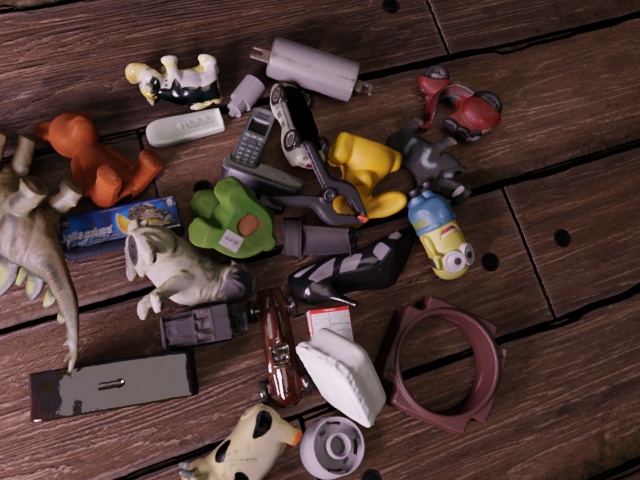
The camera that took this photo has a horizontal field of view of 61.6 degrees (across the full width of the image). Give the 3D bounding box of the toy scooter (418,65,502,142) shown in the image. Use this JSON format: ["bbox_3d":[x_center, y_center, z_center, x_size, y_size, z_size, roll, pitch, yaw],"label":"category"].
[{"bbox_3d":[0.260,-0.250,1.054,0.184,0.075,0.135,31,75,1],"label":"toy scooter"}]

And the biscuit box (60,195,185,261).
[{"bbox_3d":[-0.337,-0.021,0.907,0.203,0.063,0.059,-14,78,-12],"label":"biscuit box"}]

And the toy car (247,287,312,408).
[{"bbox_3d":[-0.070,0.180,0.911,0.089,0.053,0.202,-8,80,-8],"label":"toy car"}]

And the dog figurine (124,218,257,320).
[{"bbox_3d":[-0.208,0.036,0.885,0.190,0.121,0.172,-13,93,-37],"label":"dog figurine"}]

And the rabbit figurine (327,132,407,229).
[{"bbox_3d":[0.072,-0.093,0.982,0.162,0.122,0.173,21,88,-14],"label":"rabbit figurine"}]

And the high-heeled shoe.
[{"bbox_3d":[0.060,0.039,0.974,0.145,0.086,0.249,20,44,33],"label":"high-heeled shoe"}]

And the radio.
[{"bbox_3d":[-0.303,0.218,0.820,0.230,0.131,0.073,-5,78,-11],"label":"radio"}]

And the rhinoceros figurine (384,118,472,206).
[{"bbox_3d":[0.210,-0.144,1.021,0.190,0.073,0.112,38,73,1],"label":"rhinoceros figurine"}]

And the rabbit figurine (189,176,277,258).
[{"bbox_3d":[-0.148,-0.045,0.906,0.159,0.170,0.121,21,96,-39],"label":"rabbit figurine"}]

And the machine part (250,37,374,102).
[{"bbox_3d":[-0.013,-0.325,1.025,0.243,0.079,0.079,15,75,-5],"label":"machine part"}]

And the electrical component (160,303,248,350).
[{"bbox_3d":[-0.184,0.140,0.867,0.134,0.115,0.058,-9,81,-10],"label":"electrical component"}]

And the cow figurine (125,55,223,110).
[{"bbox_3d":[-0.265,-0.280,0.980,0.167,0.068,0.098,-7,84,-10],"label":"cow figurine"}]

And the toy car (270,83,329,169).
[{"bbox_3d":[-0.041,-0.210,0.979,0.073,0.056,0.202,6,51,-33],"label":"toy car"}]

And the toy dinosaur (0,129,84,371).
[{"bbox_3d":[-0.455,-0.018,0.821,0.472,0.105,0.198,45,106,28],"label":"toy dinosaur"}]

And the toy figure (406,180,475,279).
[{"bbox_3d":[0.216,-0.016,0.979,0.082,0.089,0.180,-29,85,3],"label":"toy figure"}]

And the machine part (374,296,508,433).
[{"bbox_3d":[0.207,0.213,0.931,0.201,0.087,0.201,25,73,-3],"label":"machine part"}]

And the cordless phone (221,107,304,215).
[{"bbox_3d":[-0.089,-0.151,0.975,0.147,0.088,0.184,19,61,-4],"label":"cordless phone"}]

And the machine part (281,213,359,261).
[{"bbox_3d":[-0.002,-0.003,0.944,0.139,0.039,0.084,5,92,16],"label":"machine part"}]

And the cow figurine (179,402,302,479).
[{"bbox_3d":[-0.134,0.346,0.844,0.127,0.085,0.195,39,76,-5],"label":"cow figurine"}]

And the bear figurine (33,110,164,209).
[{"bbox_3d":[-0.376,-0.153,0.903,0.120,0.132,0.196,-32,87,-44],"label":"bear figurine"}]
